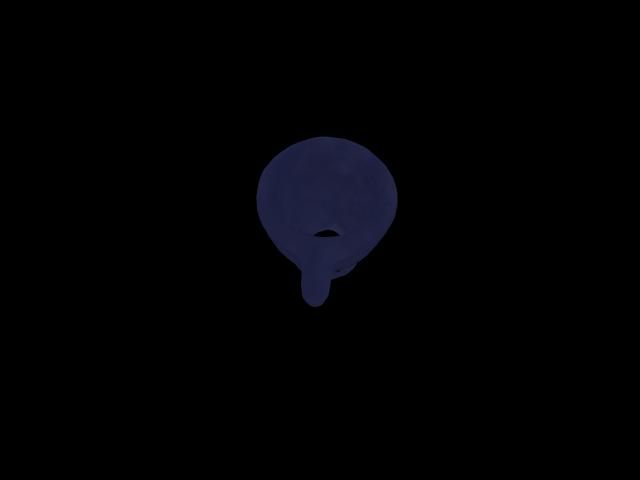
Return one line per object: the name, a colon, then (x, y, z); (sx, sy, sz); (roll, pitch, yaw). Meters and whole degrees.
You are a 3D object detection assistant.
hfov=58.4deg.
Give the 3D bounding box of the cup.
cup: (0.004, 0.001, 0.400); (0.091, 0.095, 0.118); (4, 62, 3)
